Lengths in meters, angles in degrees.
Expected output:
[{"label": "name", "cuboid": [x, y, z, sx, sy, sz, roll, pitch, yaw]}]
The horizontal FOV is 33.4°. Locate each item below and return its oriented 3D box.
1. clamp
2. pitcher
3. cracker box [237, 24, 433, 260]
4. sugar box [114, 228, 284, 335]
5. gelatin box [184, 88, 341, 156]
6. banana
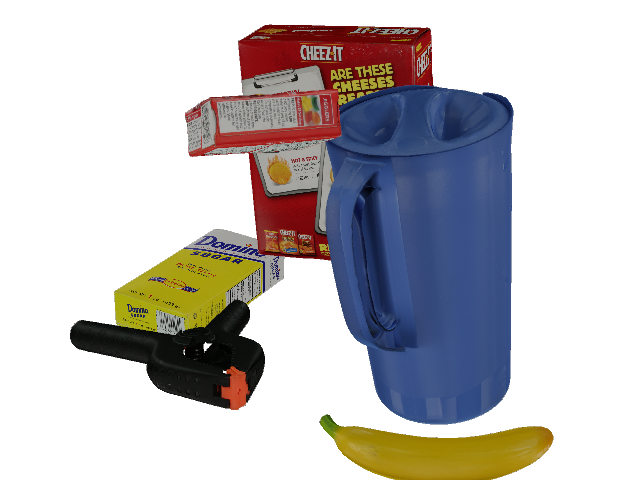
[{"label": "clamp", "cuboid": [-0.097, 0.090, 0.886, 0.164, 0.036, 0.210, -10, 16, -31]}, {"label": "pitcher", "cuboid": [0.076, 0.018, 0.791, 0.149, 0.243, 0.145, -11, 27, -6]}, {"label": "cracker box", "cuboid": [0.020, -0.087, 0.984, 0.164, 0.214, 0.072, 5, 27, 19]}, {"label": "sugar box", "cuboid": [-0.121, 0.044, 1.101, 0.093, 0.048, 0.176, 16, 32, 25]}, {"label": "gelatin box", "cuboid": [-0.035, -0.068, 0.619, 0.073, 0.030, 0.089, -6, 2, -16]}, {"label": "banana", "cuboid": [0.099, 0.169, 0.871, 0.197, 0.037, 0.069, 6, 37, -4]}]
